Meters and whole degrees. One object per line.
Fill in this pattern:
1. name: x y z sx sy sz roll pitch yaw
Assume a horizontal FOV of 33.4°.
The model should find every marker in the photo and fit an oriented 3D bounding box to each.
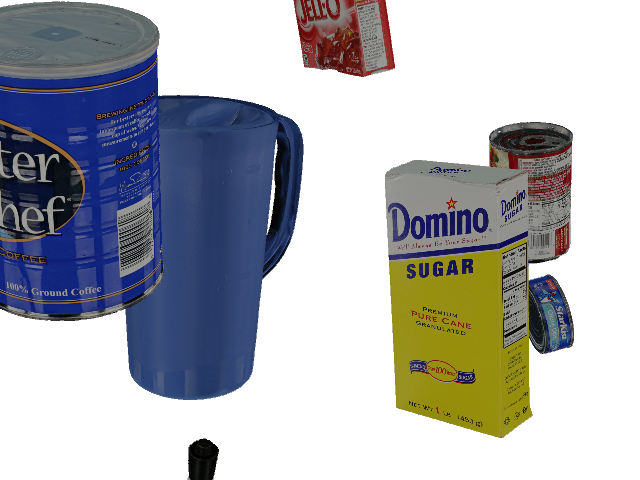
1. marker: -0.079 0.176 0.686 0.020 0.121 0.020 6 31 -4

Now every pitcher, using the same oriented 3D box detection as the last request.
1. pitcher: -0.097 0.003 0.898 0.149 0.243 0.145 4 19 3

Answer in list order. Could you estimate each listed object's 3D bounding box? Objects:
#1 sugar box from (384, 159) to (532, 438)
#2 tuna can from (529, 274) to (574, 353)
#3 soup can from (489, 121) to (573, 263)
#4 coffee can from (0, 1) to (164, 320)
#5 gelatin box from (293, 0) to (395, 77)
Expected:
1. sugar box: 0.093 0.037 0.725 0.094 0.176 0.048 9 22 41
2. tuna can: 0.253 0.084 1.204 0.033 0.086 0.086 -15 1 -5
3. soup can: 0.177 -0.040 0.895 0.068 0.102 0.068 -5 25 2
4. coffee can: -0.135 -0.043 0.564 0.103 0.140 0.103 2 29 -1
5. gelatin box: 0.013 -0.156 0.745 0.030 0.073 0.089 -19 22 -24
